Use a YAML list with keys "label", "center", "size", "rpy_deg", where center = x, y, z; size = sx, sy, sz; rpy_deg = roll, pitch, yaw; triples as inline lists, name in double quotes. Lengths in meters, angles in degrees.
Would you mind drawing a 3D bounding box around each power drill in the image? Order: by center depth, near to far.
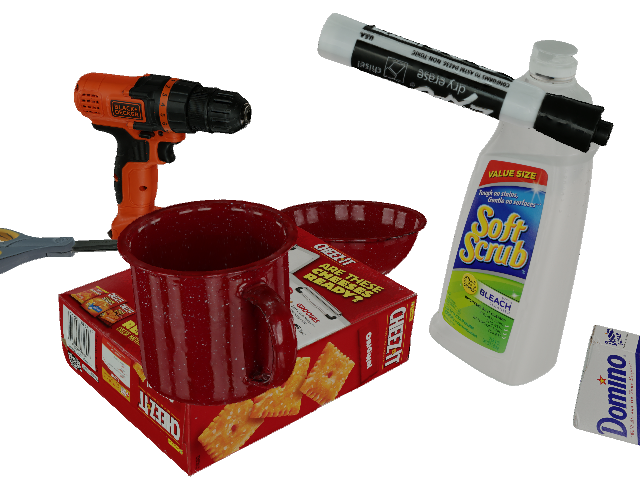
- label: "power drill"
  center: [-0.151, -0.074, 1.068]
  size: [0.185, 0.188, 0.057]
  rpy_deg: [11, 31, 20]

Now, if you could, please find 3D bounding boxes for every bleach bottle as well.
- label: "bleach bottle"
  center: [0.142, -0.022, 0.768]
  size: [0.067, 0.251, 0.103]
  rpy_deg: [-21, 38, -35]

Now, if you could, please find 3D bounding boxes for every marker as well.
- label: "marker"
  center: [0.057, -0.063, 0.425]
  size: [0.121, 0.020, 0.020]
  rpy_deg: [22, 5, 13]

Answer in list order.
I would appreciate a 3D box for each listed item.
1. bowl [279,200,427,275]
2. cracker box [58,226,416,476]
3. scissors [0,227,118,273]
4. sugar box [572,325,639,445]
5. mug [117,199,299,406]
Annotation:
- label: "bowl"
  center: [0.030, 0.003, 1.107]
  size: [0.162, 0.055, 0.162]
  rpy_deg: [-1, 16, 0]
- label: "cracker box"
  center: [-0.060, 0.068, 0.798]
  size: [0.213, 0.072, 0.164]
  rpy_deg: [-21, 37, -38]
- label: "scissors"
  center: [-0.225, 0.012, 0.871]
  size: [0.202, 0.016, 0.096]
  rpy_deg: [4, 24, 9]
- label: "sugar box"
  center: [0.319, 0.142, 0.942]
  size: [0.176, 0.093, 0.048]
  rpy_deg: [11, 23, 15]
- label: "mug"
  center: [-0.049, 0.037, 0.556]
  size: [0.093, 0.081, 0.117]
  rpy_deg: [-20, 31, -34]
